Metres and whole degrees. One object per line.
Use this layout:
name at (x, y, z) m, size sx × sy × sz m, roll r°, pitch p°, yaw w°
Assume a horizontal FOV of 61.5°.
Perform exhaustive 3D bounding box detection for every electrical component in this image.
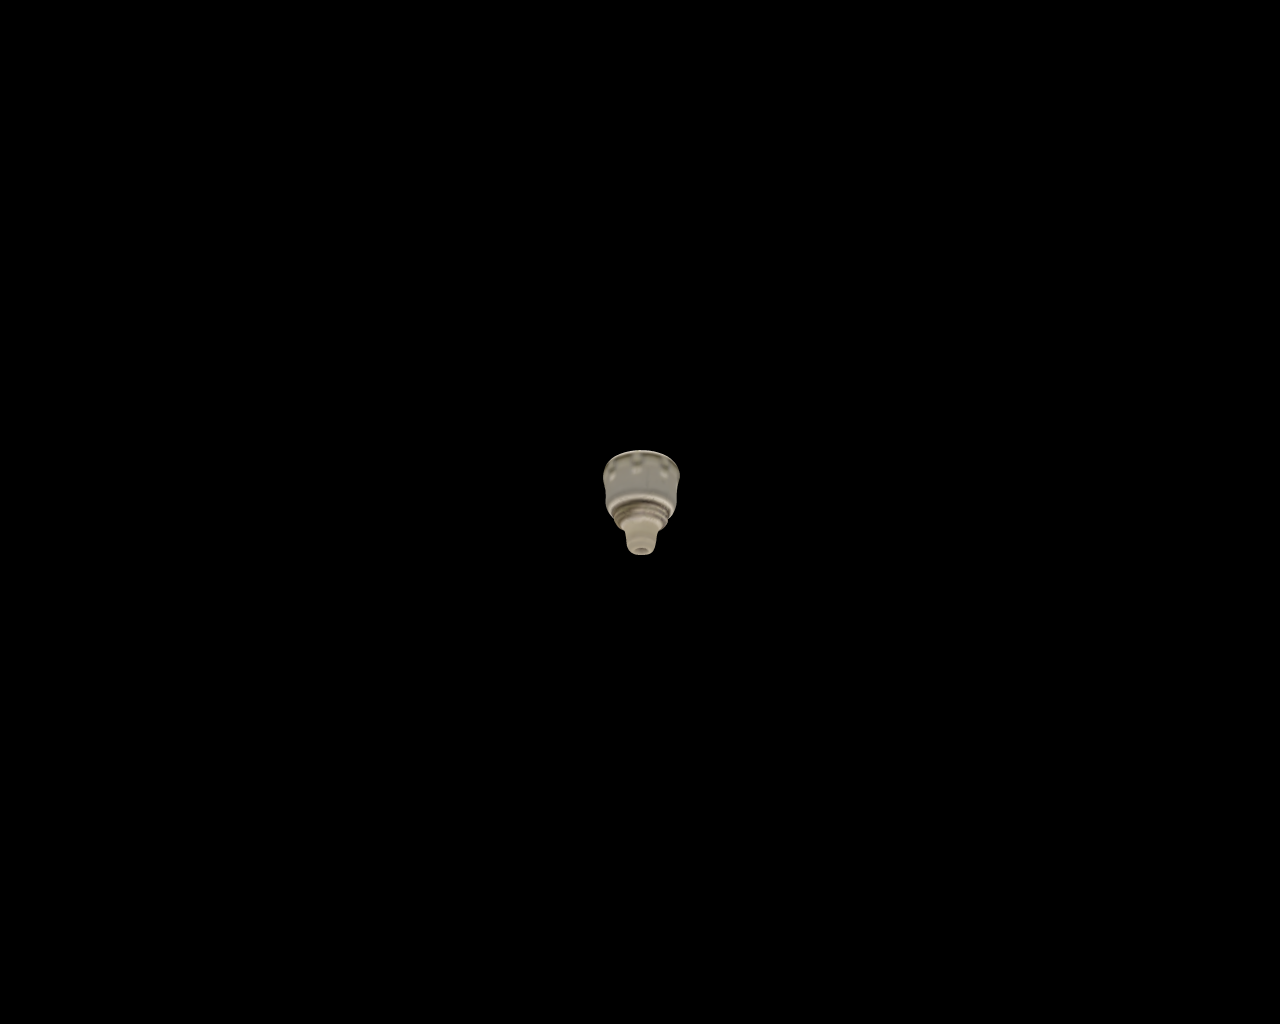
electrical component at (0.001, -0.003, 0.650) m, size 0.048 × 0.062 × 0.048 m, roll 0°, pitch -29°, yaw 0°
